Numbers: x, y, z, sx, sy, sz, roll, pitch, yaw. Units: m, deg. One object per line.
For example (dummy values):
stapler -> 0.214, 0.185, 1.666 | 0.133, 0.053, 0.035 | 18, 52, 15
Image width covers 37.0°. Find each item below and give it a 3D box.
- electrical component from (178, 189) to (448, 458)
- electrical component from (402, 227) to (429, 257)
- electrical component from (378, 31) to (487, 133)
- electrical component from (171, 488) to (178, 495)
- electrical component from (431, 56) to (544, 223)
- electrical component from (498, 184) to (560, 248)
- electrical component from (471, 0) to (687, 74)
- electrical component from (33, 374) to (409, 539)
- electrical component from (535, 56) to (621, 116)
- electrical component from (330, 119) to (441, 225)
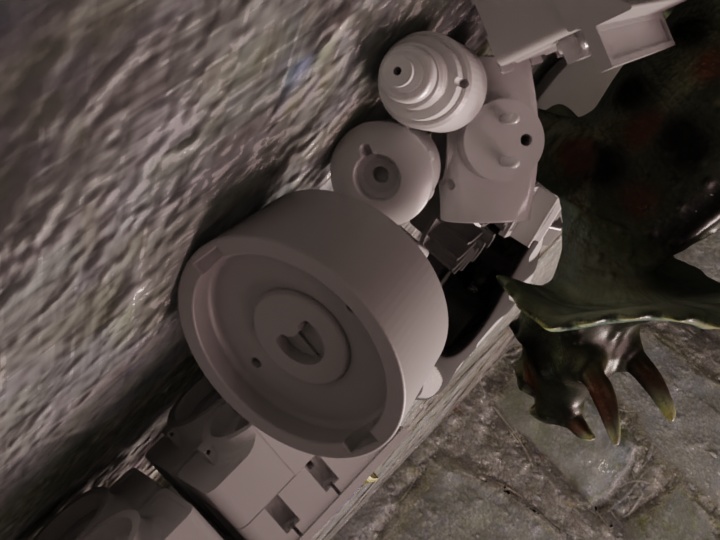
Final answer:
electrical component -> -0.015, 0.018, 0.450 | 0.060, 0.108, 0.108 | -46, 170, -44
electrical component -> 0.000, 0.000, 0.586 | 0.065, 0.047, 0.077 | -49, 169, 5
electrical component -> 0.026, -0.078, 0.442 | 0.040, 0.040, 0.078 | -51, 168, 15
electrical component -> -0.076, 0.139, 0.713 | 0.099, 0.064, 0.099 | -20, 142, -17
electrical component -> 0.061, -0.060, 0.497 | 0.079, 0.044, 0.077 | -132, -140, -80
electrical component -> 0.112, -0.052, 0.787 | 0.042, 0.064, 0.081 | -59, 166, 15
electrical component -> 0.097, -0.125, 0.475 | 0.063, 0.078, 0.121 | -22, -176, 31
electrical component -> -0.080, 0.116, 0.521 | 0.186, 0.060, 0.105 | -44, -161, -20
electrical component -> 0.152, -0.113, 0.746 | 0.108, 0.060, 0.108 | -46, 168, -12
electrical component -> 0.017, -0.049, 0.498 | 0.048, 0.048, 0.062 | -54, 175, 24
